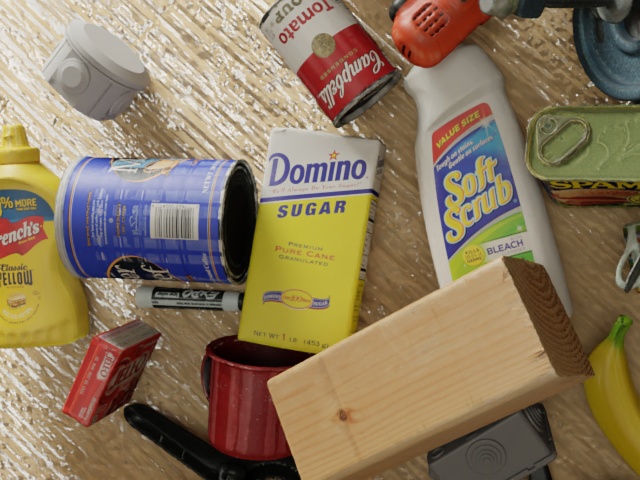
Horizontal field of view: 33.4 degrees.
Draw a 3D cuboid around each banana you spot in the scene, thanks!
[{"bbox_3d":[0.259,0.153,0.825,0.198,0.037,0.070,55,142,-3],"label":"banana"}]

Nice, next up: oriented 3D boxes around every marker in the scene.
[{"bbox_3d":[-0.099,0.051,0.916,0.121,0.020,0.020,2,96,13],"label":"marker"}]

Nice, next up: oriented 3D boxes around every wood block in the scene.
[{"bbox_3d":[0.077,0.099,0.771,0.206,0.090,0.091,-30,70,25],"label":"wood block"}]

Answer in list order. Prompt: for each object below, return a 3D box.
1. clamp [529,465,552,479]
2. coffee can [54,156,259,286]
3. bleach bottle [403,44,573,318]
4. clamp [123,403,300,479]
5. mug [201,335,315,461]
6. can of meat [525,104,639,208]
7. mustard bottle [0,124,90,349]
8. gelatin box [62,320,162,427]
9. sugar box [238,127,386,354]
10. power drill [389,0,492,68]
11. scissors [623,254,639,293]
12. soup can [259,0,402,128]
[{"bbox_3d":[0.152,0.243,0.868,0.120,0.039,0.171,28,102,0],"label":"clamp"},{"bbox_3d":[-0.131,-0.017,0.874,0.140,0.102,0.103,2,96,13],"label":"coffee can"},{"bbox_3d":[0.116,-0.047,0.836,0.103,0.068,0.251,-18,88,17],"label":"bleach bottle"},{"bbox_3d":[-0.079,0.201,0.893,0.210,0.164,0.036,-3,135,-5],"label":"clamp"},{"bbox_3d":[-0.059,0.127,0.886,0.117,0.093,0.081,15,105,40],"label":"mug"},{"bbox_3d":[0.211,-0.059,0.791,0.102,0.083,0.057,2,77,22],"label":"can of meat"},{"bbox_3d":[-0.257,-0.004,0.927,0.096,0.058,0.191,-3,95,13],"label":"mustard bottle"},{"bbox_3d":[-0.175,0.111,0.904,0.030,0.089,0.073,28,101,9],"label":"gelatin box"},{"bbox_3d":[-0.006,0.001,0.864,0.093,0.048,0.176,8,90,12],"label":"sugar box"},{"bbox_3d":[0.081,-0.247,0.810,0.188,0.057,0.184,44,81,12],"label":"power drill"},{"bbox_3d":[0.259,-0.059,0.743,0.016,0.201,0.096,23,142,28],"label":"scissors"},{"bbox_3d":[0.008,-0.149,0.846,0.068,0.068,0.102,-39,85,14],"label":"soup can"}]
